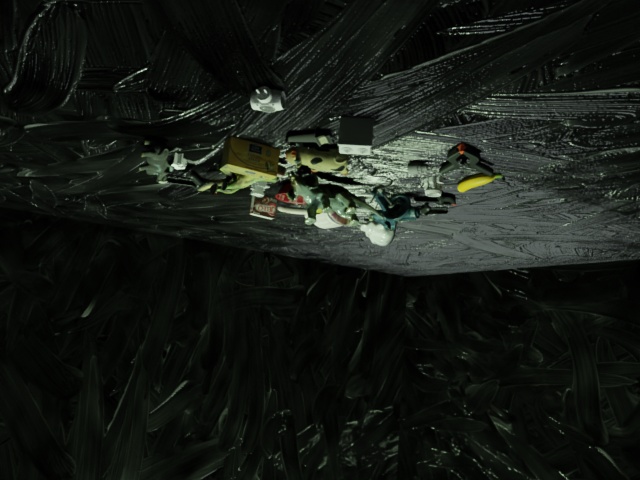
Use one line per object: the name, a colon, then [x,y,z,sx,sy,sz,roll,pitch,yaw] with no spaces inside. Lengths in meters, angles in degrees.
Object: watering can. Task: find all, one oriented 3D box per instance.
watering can: [0.007,-0.113,2.249,0.346,0.105,0.223,12,166,-36]

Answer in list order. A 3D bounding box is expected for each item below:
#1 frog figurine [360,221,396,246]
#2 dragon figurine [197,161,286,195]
frog figurine: [0.278,-0.044,2.479,0.159,0.126,0.134,18,132,-17]
dragon figurine: [-0.264,-0.217,1.869,0.243,0.123,0.408,3,174,-35]
